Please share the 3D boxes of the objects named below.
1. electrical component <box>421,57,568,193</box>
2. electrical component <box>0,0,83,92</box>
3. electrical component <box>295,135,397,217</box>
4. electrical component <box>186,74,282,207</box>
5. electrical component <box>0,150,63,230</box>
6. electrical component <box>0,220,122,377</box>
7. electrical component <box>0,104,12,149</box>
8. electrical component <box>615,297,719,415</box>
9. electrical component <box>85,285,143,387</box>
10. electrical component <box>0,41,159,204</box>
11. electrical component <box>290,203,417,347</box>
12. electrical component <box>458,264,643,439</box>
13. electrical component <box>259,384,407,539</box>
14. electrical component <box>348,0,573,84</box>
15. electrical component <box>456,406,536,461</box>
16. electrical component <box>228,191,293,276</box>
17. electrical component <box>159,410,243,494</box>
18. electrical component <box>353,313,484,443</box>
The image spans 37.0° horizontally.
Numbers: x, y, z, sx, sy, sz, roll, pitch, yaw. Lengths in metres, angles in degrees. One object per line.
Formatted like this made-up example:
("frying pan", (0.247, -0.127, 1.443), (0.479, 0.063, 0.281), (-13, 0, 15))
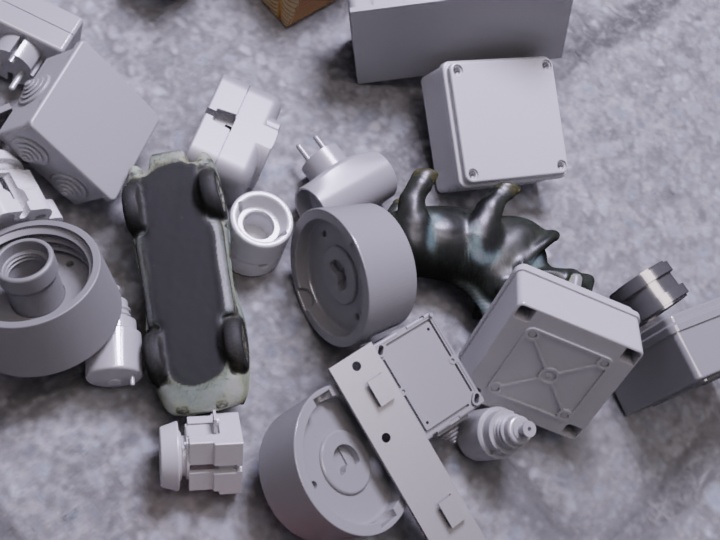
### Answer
("electrical component", (0.118, -0.127, 0.946), (0.109, 0.056, 0.108), (-8, 89, -23))
("electrical component", (-0.267, -0.173, 0.849), (0.066, 0.047, 0.076), (25, 58, -7))
("electrical component", (-0.022, -0.078, 0.894), (0.077, 0.043, 0.079), (-31, 78, -30))
("electrical component", (-0.103, -0.103, 0.871), (0.059, 0.053, 0.095), (23, 59, -8))
("electrical component", (-0.264, -0.050, 0.780), (0.078, 0.058, 0.057), (-12, 64, -49))
("electrical component", (-0.224, 0.013, 0.741), (0.108, 0.060, 0.108), (-2, 48, 2))
("electrical component", (-0.305, -0.105, 0.805), (0.081, 0.042, 0.063), (-31, 76, -30))
("electrical component", (0.276, 0.068, 0.893), (0.109, 0.108, 0.056), (-17, 74, -27))
("electrical component", (-0.178, 0.048, 0.775), (0.040, 0.040, 0.078), (2, 64, -20))
("electrical component", (-0.213, -0.109, 0.815), (0.099, 0.048, 0.099), (47, 50, -36))
("electrical component", (0.000, 0.000, 0.829), (0.060, 0.108, 0.108), (-15, 70, -32))
("electrical component", (0.147, 0.065, 0.842), (0.109, 0.108, 0.056), (22, 36, -9))
("electrical component", (-0.023, 0.142, 0.768), (0.108, 0.060, 0.108), (22, 54, -35))
("electrical component", (0.084, -0.228, 0.936), (0.186, 0.105, 0.060), (-7, 66, 0))
("electrical component", (0.107, 0.125, 0.824), (0.040, 0.078, 0.040), (7, 75, -26))
("electrical component", (-0.082, -0.030, 0.845), (0.055, 0.047, 0.055), (8, 62, -16))
("electrical component", (-0.112, 0.129, 0.752), (0.055, 0.066, 0.048), (-1, 28, -12))
("electrical component", (0.044, 0.092, 0.826), (0.062, 0.061, 0.096), (-29, 86, -28))
